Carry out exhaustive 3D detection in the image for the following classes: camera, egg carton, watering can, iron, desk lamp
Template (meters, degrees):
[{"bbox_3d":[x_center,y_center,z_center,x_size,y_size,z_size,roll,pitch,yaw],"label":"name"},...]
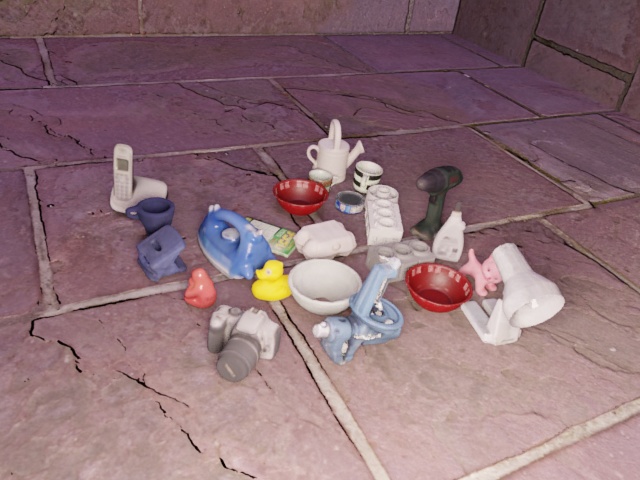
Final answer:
[{"bbox_3d":[-0.161,0.197,1.115,0.143,0.101,0.137,15,34,11],"label":"camera"},{"bbox_3d":[0.013,0.005,1.468,0.151,0.069,0.107,-14,39,-29],"label":"egg carton"},{"bbox_3d":[0.049,-0.286,1.798,0.173,0.194,0.100,-13,39,-28],"label":"watering can"},{"bbox_3d":[-0.218,-0.015,1.384,0.257,0.141,0.119,32,41,32],"label":"iron"},{"bbox_3d":[0.409,0.128,1.237,0.118,0.213,0.202,-4,35,-17],"label":"desk lamp"}]

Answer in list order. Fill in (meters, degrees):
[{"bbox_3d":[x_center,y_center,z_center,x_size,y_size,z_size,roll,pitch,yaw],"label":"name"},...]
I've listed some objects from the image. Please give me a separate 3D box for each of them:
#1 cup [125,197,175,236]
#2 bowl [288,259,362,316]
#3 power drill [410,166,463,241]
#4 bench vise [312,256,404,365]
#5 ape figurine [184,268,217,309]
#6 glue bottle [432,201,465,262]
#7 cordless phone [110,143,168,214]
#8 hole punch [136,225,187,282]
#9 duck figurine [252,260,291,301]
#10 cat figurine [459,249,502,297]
[{"bbox_3d":[-0.422,-0.046,1.430,0.118,0.095,0.091,-5,35,-18],"label":"cup"},{"bbox_3d":[0.009,0.118,1.294,0.167,0.075,0.167,6,34,-3],"label":"bowl"},{"bbox_3d":[0.313,-0.109,1.575,0.075,0.208,0.230,27,38,27],"label":"power drill"},{"bbox_3d":[0.093,0.144,1.141,0.121,0.220,0.208,31,40,31],"label":"bench vise"},{"bbox_3d":[-0.262,0.099,1.249,0.076,0.092,0.078,33,41,32],"label":"ape figurine"},{"bbox_3d":[0.344,-0.025,1.489,0.078,0.173,0.037,12,34,6],"label":"glue bottle"},{"bbox_3d":[-0.476,-0.157,1.503,0.147,0.185,0.094,8,33,0],"label":"cordless phone"},{"bbox_3d":[-0.370,0.028,1.333,0.101,0.091,0.108,-17,41,-32],"label":"hole punch"},{"bbox_3d":[-0.103,0.085,1.310,0.105,0.086,0.077,-6,36,-20],"label":"duck figurine"},{"bbox_3d":[0.411,0.070,1.411,0.067,0.118,0.127,-18,42,-34],"label":"cat figurine"}]
